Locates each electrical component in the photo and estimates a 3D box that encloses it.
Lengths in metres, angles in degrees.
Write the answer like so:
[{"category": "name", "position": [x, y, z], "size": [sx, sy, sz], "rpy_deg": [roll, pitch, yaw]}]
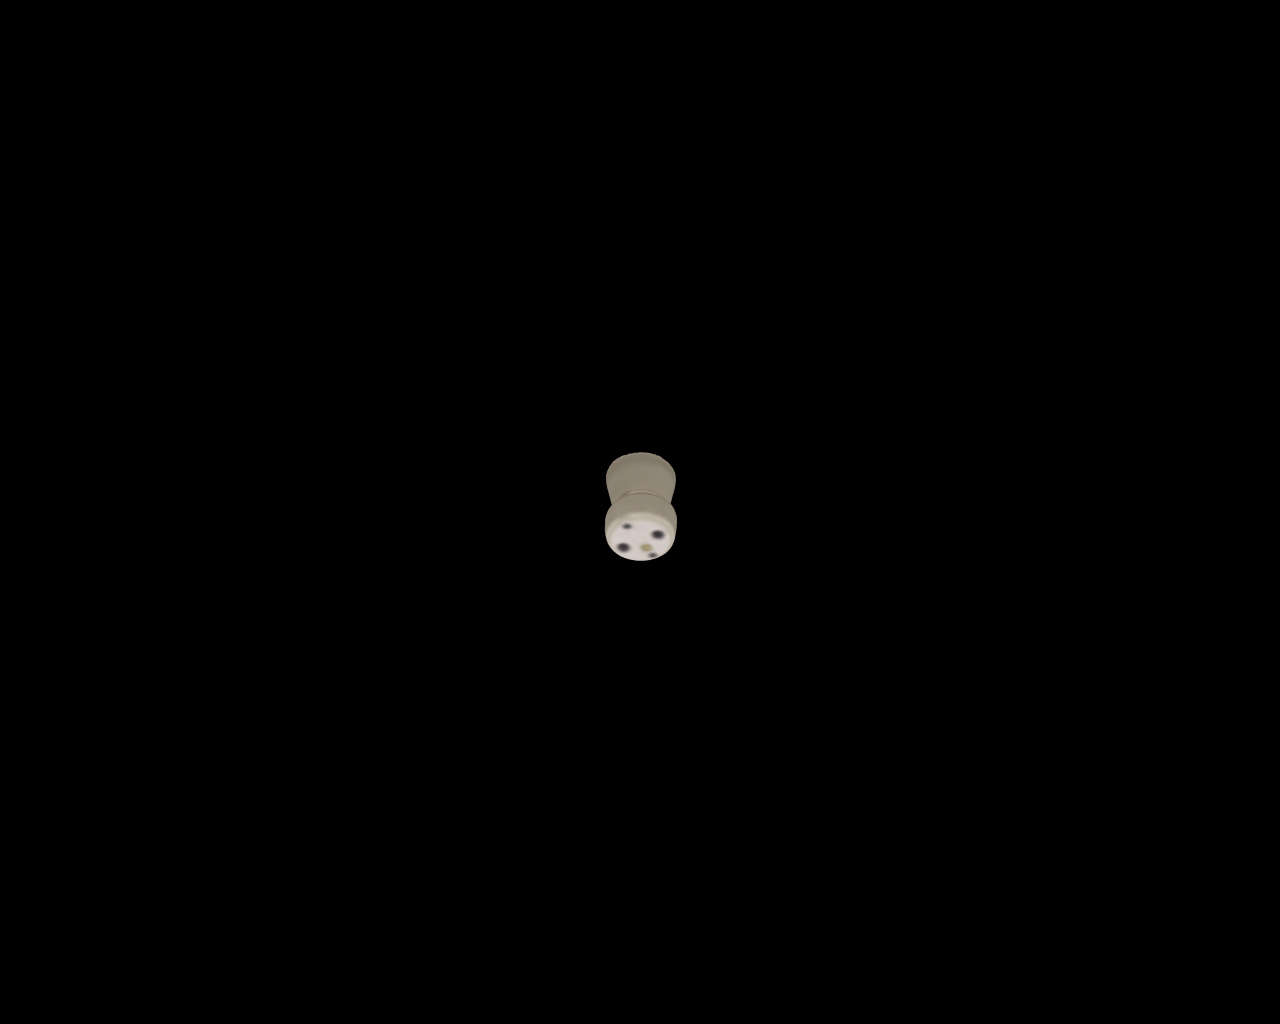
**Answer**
[{"category": "electrical component", "position": [0.001, -0.003, 0.650], "size": [0.045, 0.055, 0.044], "rpy_deg": [0, -44, 0]}]
